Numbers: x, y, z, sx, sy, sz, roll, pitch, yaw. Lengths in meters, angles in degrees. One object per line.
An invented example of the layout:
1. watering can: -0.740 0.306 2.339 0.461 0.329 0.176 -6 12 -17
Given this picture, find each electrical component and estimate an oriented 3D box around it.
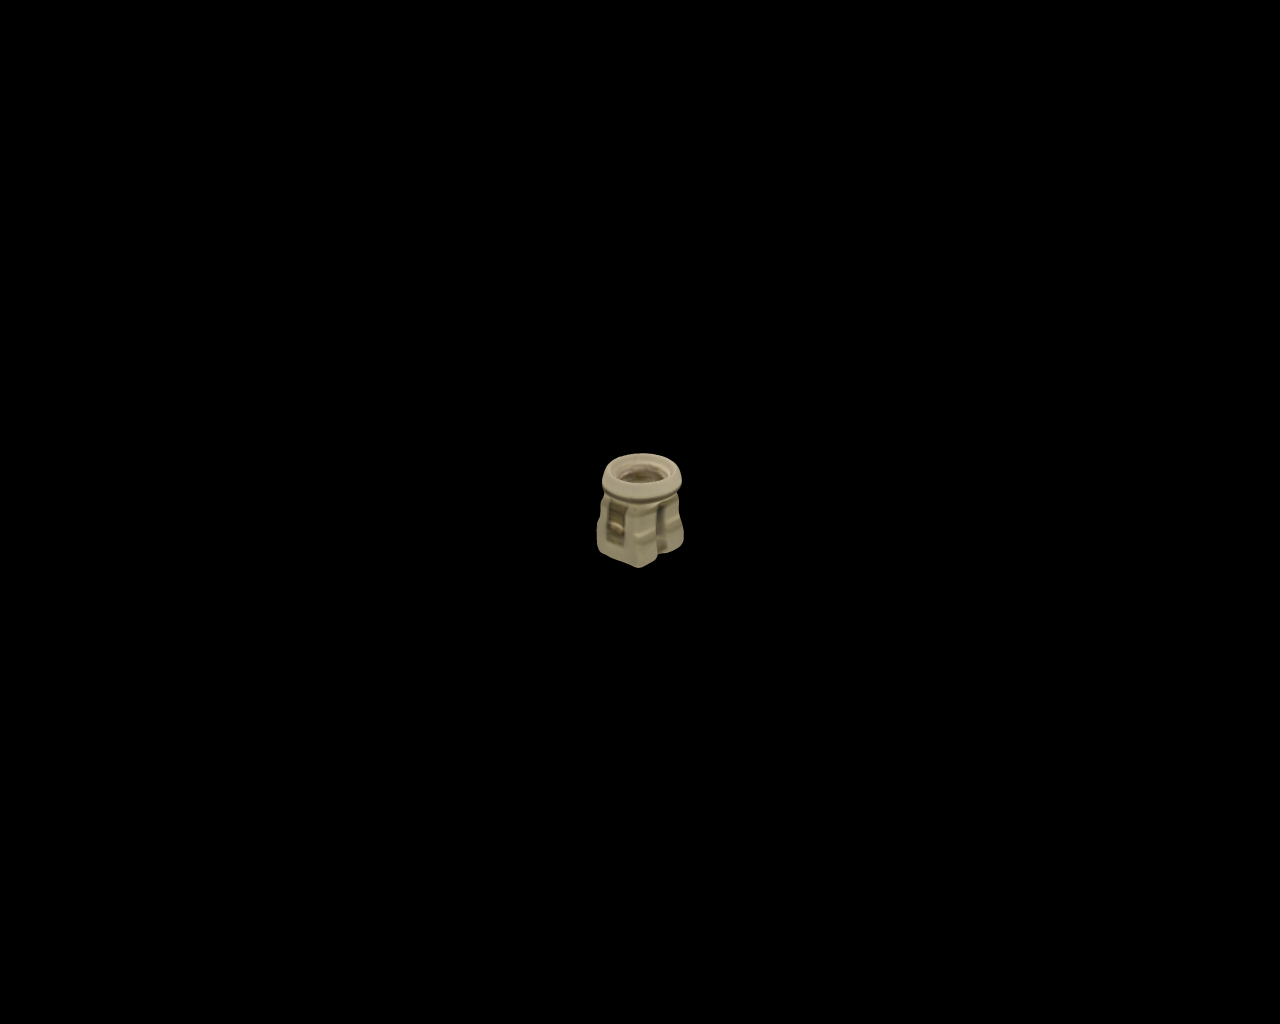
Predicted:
1. electrical component: 0.001 -0.003 0.650 0.048 0.055 0.066 21 33 36
